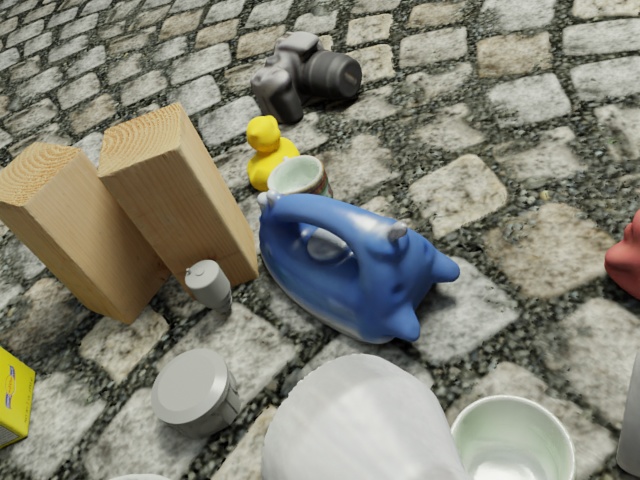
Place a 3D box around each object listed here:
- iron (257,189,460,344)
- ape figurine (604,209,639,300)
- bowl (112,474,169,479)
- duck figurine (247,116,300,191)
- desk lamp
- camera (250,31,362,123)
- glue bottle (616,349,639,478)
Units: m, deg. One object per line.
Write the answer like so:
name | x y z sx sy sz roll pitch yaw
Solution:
iron | 0.005 0.002 0.596 0.257 0.142 0.119 20 58 35
ape figurine | 0.295 0.007 0.508 0.077 0.092 0.076 -6 47 17
bowl | -0.147 0.278 0.446 0.167 0.075 0.167 -12 45 12
duck figurine | -0.074 -0.126 0.791 0.077 0.086 0.104 -5 47 18
desk lamp | 0.077 0.188 0.338 0.118 0.214 0.202 -41 47 -17
camera | -0.016 -0.256 0.880 0.136 0.101 0.143 23 60 37
glue bottle | 0.232 0.098 0.389 0.037 0.173 0.078 11 54 30
